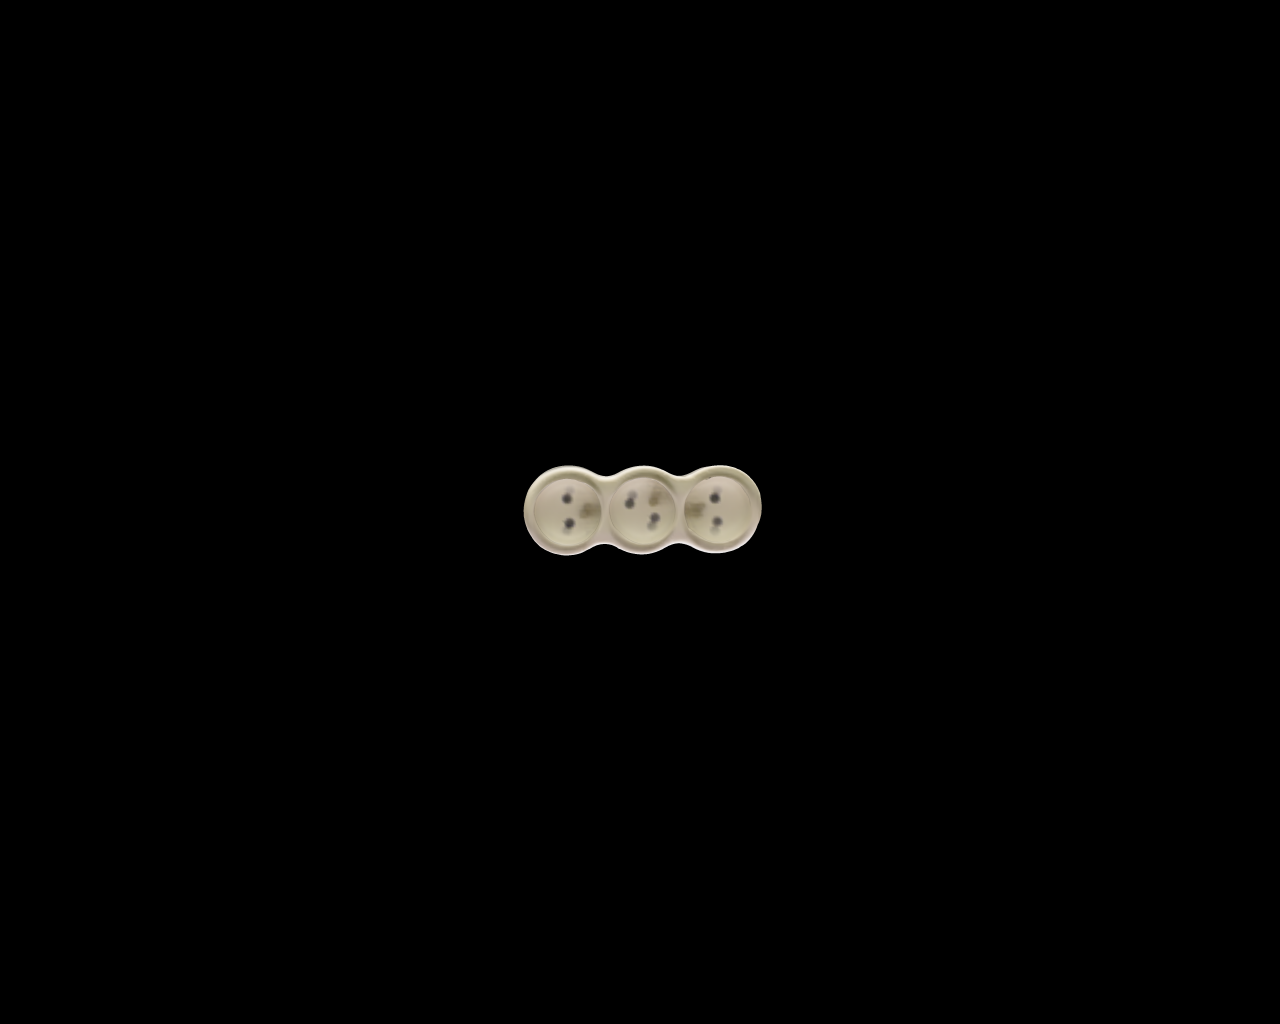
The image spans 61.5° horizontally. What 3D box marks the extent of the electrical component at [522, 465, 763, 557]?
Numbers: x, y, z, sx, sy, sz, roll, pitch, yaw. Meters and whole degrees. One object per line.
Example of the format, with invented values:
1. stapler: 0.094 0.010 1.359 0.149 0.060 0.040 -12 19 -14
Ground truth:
1. electrical component: 0.001 -0.003 0.650 0.138 0.052 0.074 0 4 -2
